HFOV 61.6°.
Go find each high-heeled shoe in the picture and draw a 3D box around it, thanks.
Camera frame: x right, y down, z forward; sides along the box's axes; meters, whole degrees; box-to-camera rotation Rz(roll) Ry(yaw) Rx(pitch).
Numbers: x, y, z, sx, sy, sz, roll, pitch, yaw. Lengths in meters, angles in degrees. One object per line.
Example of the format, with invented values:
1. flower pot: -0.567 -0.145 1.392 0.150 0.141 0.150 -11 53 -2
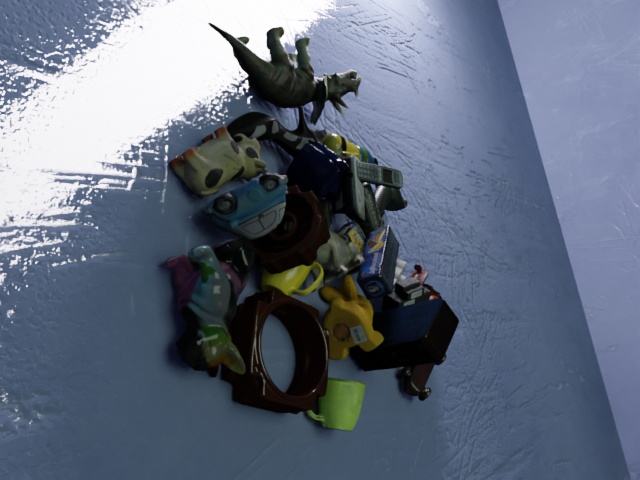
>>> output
1. high-heeled shoe: -0.104 -0.206 1.176 0.249 0.086 0.145 -25 125 -36

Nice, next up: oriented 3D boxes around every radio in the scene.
1. radio: 0.178 0.211 1.180 0.073 0.230 0.131 52 44 -17

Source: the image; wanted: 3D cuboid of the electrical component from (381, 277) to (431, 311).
1. electrical component: 0.210 0.160 1.315 0.115 0.058 0.134 -13 120 -37

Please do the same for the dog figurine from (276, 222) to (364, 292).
1. dog figurine: 0.000 -0.005 1.162 0.190 0.121 0.172 60 20 5

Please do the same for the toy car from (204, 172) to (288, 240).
1. toy car: -0.121 -0.055 0.975 0.109 0.162 0.102 -128 -166 -80

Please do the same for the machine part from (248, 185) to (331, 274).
1. machine part: -0.068 -0.019 1.026 0.056 0.180 0.179 59 32 -53

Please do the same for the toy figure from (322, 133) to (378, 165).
1. toy figure: 0.069 -0.210 1.359 0.180 0.082 0.089 9 47 -41

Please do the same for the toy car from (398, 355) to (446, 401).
1. toy car: 0.261 0.321 1.375 0.089 0.053 0.202 43 39 -1

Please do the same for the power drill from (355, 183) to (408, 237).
1. power drill: 0.155 -0.064 1.405 0.207 0.086 0.231 -43 118 -44

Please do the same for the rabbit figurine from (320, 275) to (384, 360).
1. rabbit figurine: 0.063 0.164 1.179 0.162 0.122 0.173 60 23 2

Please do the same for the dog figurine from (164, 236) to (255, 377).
1. dog figurine: -0.168 0.115 0.901 0.191 0.109 0.219 -16 91 -55

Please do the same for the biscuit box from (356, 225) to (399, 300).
1. biscuit box: 0.135 0.048 1.229 0.062 0.059 0.203 59 27 -23

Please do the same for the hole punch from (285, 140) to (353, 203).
1. hole punch: -0.011 -0.140 1.171 0.092 0.115 0.142 -23 56 -38

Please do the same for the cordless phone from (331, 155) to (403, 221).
1. cordless phone: 0.121 -0.115 1.270 0.184 0.089 0.146 5 74 -29

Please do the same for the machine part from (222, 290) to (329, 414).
1. machine part: -0.073 0.206 0.989 0.200 0.087 0.201 30 54 -40

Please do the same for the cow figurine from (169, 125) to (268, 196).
1. cow figurine: -0.177 -0.145 1.021 0.127 0.086 0.195 60 42 -16

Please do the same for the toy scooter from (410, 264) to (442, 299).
1. toy scooter: 0.275 0.145 1.448 0.183 0.075 0.135 38 58 -32

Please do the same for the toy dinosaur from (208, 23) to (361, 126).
1. toy dinosaur: -0.082 -0.364 1.222 0.405 0.131 0.192 -10 81 -46

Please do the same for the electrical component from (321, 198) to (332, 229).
1. electrical component: -0.001 -0.064 1.227 0.102 0.045 0.078 -81 166 -45
